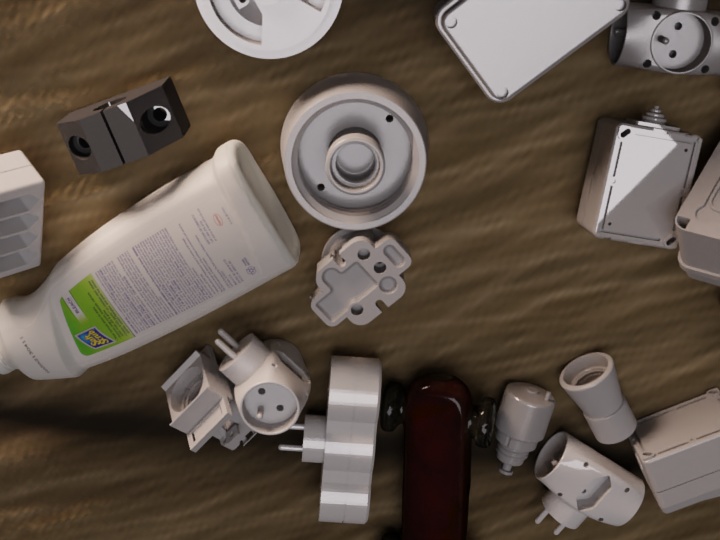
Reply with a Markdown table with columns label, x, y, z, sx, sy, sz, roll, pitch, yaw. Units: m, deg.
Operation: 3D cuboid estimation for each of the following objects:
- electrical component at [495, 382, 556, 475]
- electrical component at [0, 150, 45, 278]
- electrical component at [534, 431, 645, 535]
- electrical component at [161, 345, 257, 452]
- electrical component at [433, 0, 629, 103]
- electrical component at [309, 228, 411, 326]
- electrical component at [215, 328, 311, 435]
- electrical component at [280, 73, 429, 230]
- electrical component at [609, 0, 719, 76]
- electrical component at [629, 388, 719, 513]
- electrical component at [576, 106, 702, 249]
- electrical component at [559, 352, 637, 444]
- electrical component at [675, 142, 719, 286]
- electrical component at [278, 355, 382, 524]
| label | x | y | z | sx | sy | sz | roll | pitch | yaw |
| --- | --- | --- | --- | --- | --- | --- | --- | --- | --- |
| electrical component | 0.125 | 0.124 | 0.841 | 0.040 | 0.040 | 0.078 | 13 | 109 | -5 |
| electrical component | -0.263 | -0.049 | 0.762 | 0.047 | 0.075 | 0.083 | -22 | 146 | -35 |
| electrical component | 0.172 | 0.179 | 0.860 | 0.077 | 0.043 | 0.079 | 32 | 109 | -10 |
| electrical component | -0.110 | 0.101 | 0.815 | 0.042 | 0.081 | 0.064 | -44 | 127 | 14 |
| electrical component | 0.113 | -0.176 | 0.724 | 0.113 | 0.057 | 0.078 | -36 | 106 | 11 |
| electrical component | 0.000 | 0.000 | 0.785 | 0.078 | 0.057 | 0.058 | -39 | 106 | 12 |
| electrical component | -0.078 | 0.074 | 0.800 | 0.043 | 0.077 | 0.079 | -42 | 105 | 13 |
| electrical component | -0.003 | -0.080 | 0.755 | 0.108 | 0.060 | 0.108 | 0 | 110 | -1 |
| electrical component | 0.216 | -0.175 | 0.732 | 0.077 | 0.044 | 0.079 | 5 | 110 | -3 |
| electrical component | 0.266 | 0.141 | 0.838 | 0.096 | 0.061 | 0.061 | -23 | 108 | 7 |
| electrical component | 0.197 | -0.070 | 0.765 | 0.062 | 0.061 | 0.096 | 9 | 103 | -6 |
| electrical component | 0.188 | 0.102 | 0.835 | 0.044 | 0.044 | 0.065 | -27 | 113 | 9 |
| electrical component | 0.274 | -0.042 | 0.736 | 0.113 | 0.078 | 0.057 | -54 | 142 | -23 |
| electrical component | -0.026 | 0.131 | 0.835 | 0.074 | 0.052 | 0.138 | 4 | 109 | -3 |
